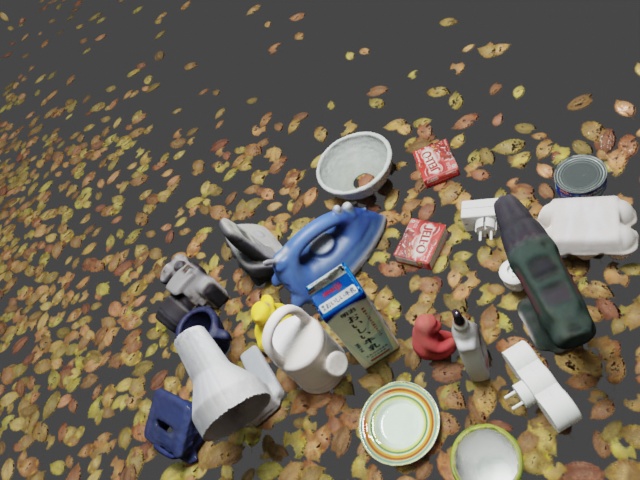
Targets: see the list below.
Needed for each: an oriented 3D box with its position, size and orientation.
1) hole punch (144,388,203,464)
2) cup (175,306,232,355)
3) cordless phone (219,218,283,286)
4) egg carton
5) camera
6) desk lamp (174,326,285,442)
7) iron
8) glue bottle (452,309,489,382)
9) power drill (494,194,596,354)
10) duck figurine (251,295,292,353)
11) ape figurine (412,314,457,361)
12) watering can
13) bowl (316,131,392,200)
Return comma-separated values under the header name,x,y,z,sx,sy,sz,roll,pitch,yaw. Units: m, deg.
name,x,y,z,sx,sy,sz,roll,pitch,yaw
hole punch,-0.260,0.332,1.021,0.108,0.091,0.101,14,65,34
cup,-0.203,0.188,1.093,0.117,0.095,0.092,4,59,29
cordless phone,-0.151,-0.007,1.145,0.094,0.186,0.147,-40,49,-4
egg carton,0.433,-0.017,0.934,0.150,0.070,0.107,-3,56,25
camera,-0.288,0.113,1.186,0.142,0.101,0.137,28,73,38
desk lamp,-0.151,0.240,0.950,0.118,0.214,0.202,-38,49,-2
iron,0.010,0.004,1.085,0.258,0.142,0.118,-42,49,-6
glue bottle,0.220,0.148,0.855,0.037,0.174,0.078,-15,52,17
power drill,0.322,0.069,0.836,0.075,0.209,0.229,-25,50,9
duck figurine,-0.099,0.153,1.071,0.077,0.086,0.104,-7,55,23
ape figurine,0.179,0.151,0.927,0.076,0.092,0.077,-27,49,7
watering can,-0.027,0.176,0.946,0.172,0.195,0.101,-2,57,26
bowl,0.081,-0.142,1.199,0.167,0.075,0.167,-13,52,18
